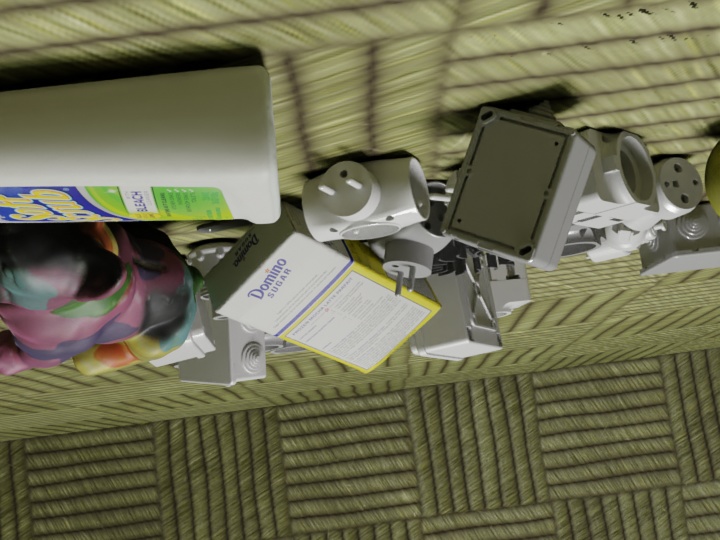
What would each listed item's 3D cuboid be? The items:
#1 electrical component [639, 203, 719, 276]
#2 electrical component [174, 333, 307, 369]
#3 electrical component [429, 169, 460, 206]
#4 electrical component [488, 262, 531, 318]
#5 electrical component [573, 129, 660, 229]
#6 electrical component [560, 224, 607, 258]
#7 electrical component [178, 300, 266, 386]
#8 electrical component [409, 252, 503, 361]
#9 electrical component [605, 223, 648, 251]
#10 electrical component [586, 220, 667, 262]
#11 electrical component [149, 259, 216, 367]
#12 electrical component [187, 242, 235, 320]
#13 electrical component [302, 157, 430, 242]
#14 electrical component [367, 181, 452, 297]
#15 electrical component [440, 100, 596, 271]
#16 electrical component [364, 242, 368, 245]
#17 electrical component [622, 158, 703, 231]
[{"bbox_3d":[0.317,-0.031,1.014,0.100,0.048,0.099,-6,169,-7],"label":"electrical component"},{"bbox_3d":[-0.129,0.066,1.188,0.186,0.060,0.105,-16,166,39],"label":"electrical component"},{"bbox_3d":[0.085,-0.051,0.755,0.077,0.047,0.066,3,166,-32],"label":"electrical component"},{"bbox_3d":[0.073,0.029,1.129,0.186,0.060,0.105,-5,169,-12],"label":"electrical component"},{"bbox_3d":[0.166,-0.062,0.741,0.056,0.050,0.089,-16,166,39],"label":"electrical component"},{"bbox_3d":[0.154,-0.042,0.826,0.050,0.055,0.089,-12,168,23],"label":"electrical component"},{"bbox_3d":[-0.139,0.068,1.086,0.048,0.099,0.100,-2,180,-45],"label":"electrical component"},{"bbox_3d":[0.082,0.024,0.981,0.056,0.108,0.109,-15,167,22],"label":"electrical component"},{"bbox_3d":[0.229,-0.041,0.928,0.040,0.040,0.046,-9,164,6],"label":"electrical component"},{"bbox_3d":[0.238,-0.033,0.973,0.078,0.040,0.040,-14,167,32],"label":"electrical component"},{"bbox_3d":[-0.169,0.039,0.960,0.057,0.078,0.113,-14,170,-5],"label":"electrical component"},{"bbox_3d":[-0.117,0.010,0.893,0.048,0.062,0.048,-7,169,-1],"label":"electrical component"},{"bbox_3d":[-0.002,-0.049,0.710,0.077,0.044,0.079,-11,169,19],"label":"electrical component"},{"bbox_3d":[0.038,-0.019,0.808,0.043,0.079,0.077,17,160,-23],"label":"electrical component"},{"bbox_3d":[0.099,-0.054,0.645,0.062,0.096,0.061,20,-178,26],"label":"electrical component"},{"bbox_3d":[0.000,0.000,0.972,0.055,0.048,0.066,-17,168,8],"label":"electrical component"},{"bbox_3d":[0.227,-0.058,0.821,0.045,0.045,0.055,-2,168,-25],"label":"electrical component"}]
